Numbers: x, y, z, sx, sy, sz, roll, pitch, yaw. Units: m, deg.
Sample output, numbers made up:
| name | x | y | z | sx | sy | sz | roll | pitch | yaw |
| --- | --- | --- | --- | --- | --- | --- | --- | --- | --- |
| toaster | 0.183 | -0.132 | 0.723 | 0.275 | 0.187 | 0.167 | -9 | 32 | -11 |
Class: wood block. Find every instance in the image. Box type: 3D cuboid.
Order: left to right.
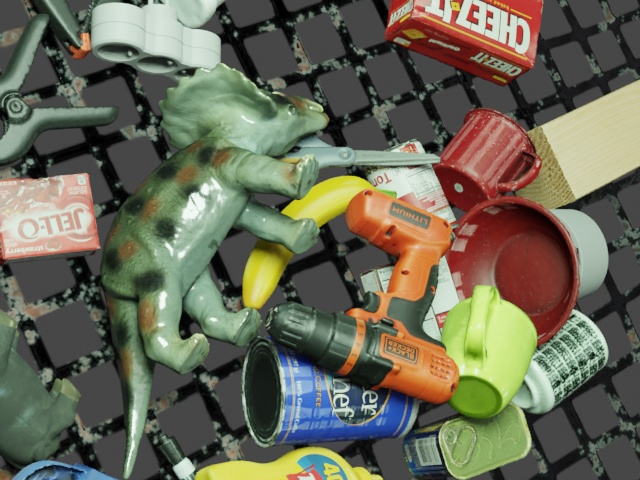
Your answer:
| name | x | y | z | sx | sy | sz | roll | pitch | yaw |
| --- | --- | --- | --- | --- | --- | --- | --- | --- | --- |
| wood block | 0.316 | -0.110 | 1.222 | 0.205 | 0.090 | 0.091 | -25 | 88 | -29 |

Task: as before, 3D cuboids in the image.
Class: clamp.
| name | x | y | z | sx | sy | sz | roll | pitch | yaw |
| --- | --- | --- | --- | --- | --- | --- | --- | --- | --- |
| clamp | -0.283 | -0.130 | 0.979 | 0.171 | 0.039 | 0.120 | -31 | 90 | -28 |
| clamp | -0.233 | -0.282 | 1.043 | 0.164 | 0.036 | 0.210 | -11 | 85 | -33 |

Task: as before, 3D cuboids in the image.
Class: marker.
| name | x | y | z | sx | sy | sz | roll | pitch | yaw |
| --- | --- | --- | --- | --- | --- | --- | --- | --- | --- |
| marker | -0.111 | 0.229 | 0.975 | 0.020 | 0.020 | 0.121 | -35 | 92 | -28 |

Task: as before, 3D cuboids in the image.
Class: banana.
| name | x | y | z | sx | sy | sz | roll | pitch | yaw |
| --- | --- | --- | --- | --- | --- | --- | --- | --- | --- |
| banana | -0.016 | -0.009 | 1.059 | 0.197 | 0.070 | 0.037 | -39 | 136 | -19 |

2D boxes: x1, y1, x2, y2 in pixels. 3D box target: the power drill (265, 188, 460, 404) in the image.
| name | x | y | z | sx | sy | sz | roll | pitch | yaw |
| --- | --- | --- | --- | --- | --- | --- | --- | --- | --- |
| power drill | 0.048 | 0.046 | 0.985 | 0.184 | 0.057 | 0.187 | 23 | 54 | -15 |

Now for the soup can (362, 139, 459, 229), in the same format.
| name | x | y | z | sx | sy | sz | roll | pitch | yaw |
| --- | --- | --- | --- | --- | --- | --- | --- | --- | --- |
| soup can | 0.094 | -0.046 | 1.114 | 0.068 | 0.069 | 0.102 | -23 | 86 | -28 |

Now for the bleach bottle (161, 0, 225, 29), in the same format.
| name | x | y | z | sx | sy | sz | roll | pitch | yaw |
| --- | --- | --- | --- | --- | --- | --- | --- | --- | --- |
| bleach bottle | -0.075 | -0.330 | 1.116 | 0.102 | 0.068 | 0.250 | 48 | 60 | -7 |

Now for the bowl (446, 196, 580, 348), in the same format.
| name | x | y | z | sx | sy | sz | roll | pitch | yaw |
| --- | --- | --- | --- | --- | --- | --- | --- | --- | --- |
| bowl | 0.207 | 0.036 | 1.113 | 0.055 | 0.162 | 0.162 | 1 | 74 | -51 |

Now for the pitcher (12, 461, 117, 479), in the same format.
| name | x | y | z | sx | sy | sz | roll | pitch | yaw |
| --- | --- | --- | --- | --- | --- | --- | --- | --- | --- |
| pitcher | -0.211 | 0.306 | 0.849 | 0.149 | 0.145 | 0.242 | 24 | 67 | 17 |

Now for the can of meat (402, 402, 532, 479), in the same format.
| name | x | y | z | sx | sy | sz | roll | pitch | yaw |
| --- | --- | --- | --- | --- | --- | --- | --- | --- | --- |
| can of meat | 0.143 | 0.202 | 1.062 | 0.101 | 0.084 | 0.057 | -14 | 83 | -27 |

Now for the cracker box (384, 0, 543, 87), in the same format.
| name | x | y | z | sx | sy | sz | roll | pitch | yaw |
| --- | --- | --- | --- | --- | --- | --- | --- | --- | --- |
| cracker box | 0.175 | -0.306 | 1.218 | 0.164 | 0.072 | 0.213 | 17 | 71 | -20 |

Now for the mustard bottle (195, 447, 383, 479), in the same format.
| name | x | y | z | sx | sy | sz | roll | pitch | yaw |
| --- | --- | --- | --- | --- | --- | --- | --- | --- | --- |
| mustard bottle | -0.019 | 0.242 | 0.982 | 0.191 | 0.058 | 0.096 | -3 | 72 | -36 |

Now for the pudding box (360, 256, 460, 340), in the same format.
| name | x | y | z | sx | sy | sz | roll | pitch | yaw |
| --- | --- | --- | --- | --- | --- | --- | --- | --- | --- |
| pudding box | 0.101 | 0.075 | 1.103 | 0.089 | 0.039 | 0.113 | -14 | 81 | -27 |

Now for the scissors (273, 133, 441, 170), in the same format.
| name | x | y | z | sx | sy | sz | roll | pitch | yaw |
| --- | --- | --- | --- | --- | --- | --- | --- | --- | --- |
| scissors | 0.013 | -0.100 | 1.082 | 0.201 | 0.016 | 0.096 | -13 | 69 | -5 |

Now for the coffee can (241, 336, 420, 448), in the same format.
| name | x | y | z | sx | sy | sz | roll | pitch | yaw |
| --- | --- | --- | --- | --- | --- | --- | --- | --- | --- |
| coffee can | 0.009 | 0.140 | 1.006 | 0.140 | 0.103 | 0.103 | 1 | 76 | -25 |

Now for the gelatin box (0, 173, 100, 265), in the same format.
| name | x | y | z | sx | sy | sz | roll | pitch | yaw |
| --- | --- | --- | --- | --- | --- | --- | --- | --- | --- |
| gelatin box | -0.250 | -0.020 | 0.970 | 0.089 | 0.030 | 0.073 | -6 | 80 | -26 |

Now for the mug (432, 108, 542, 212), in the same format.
| name | x | y | z | sx | sy | sz | roll | pitch | yaw |
| --- | --- | --- | --- | --- | --- | --- | --- | --- | --- |
| mug | 0.181 | -0.078 | 1.141 | 0.081 | 0.117 | 0.093 | -50 | 134 | -22 |
